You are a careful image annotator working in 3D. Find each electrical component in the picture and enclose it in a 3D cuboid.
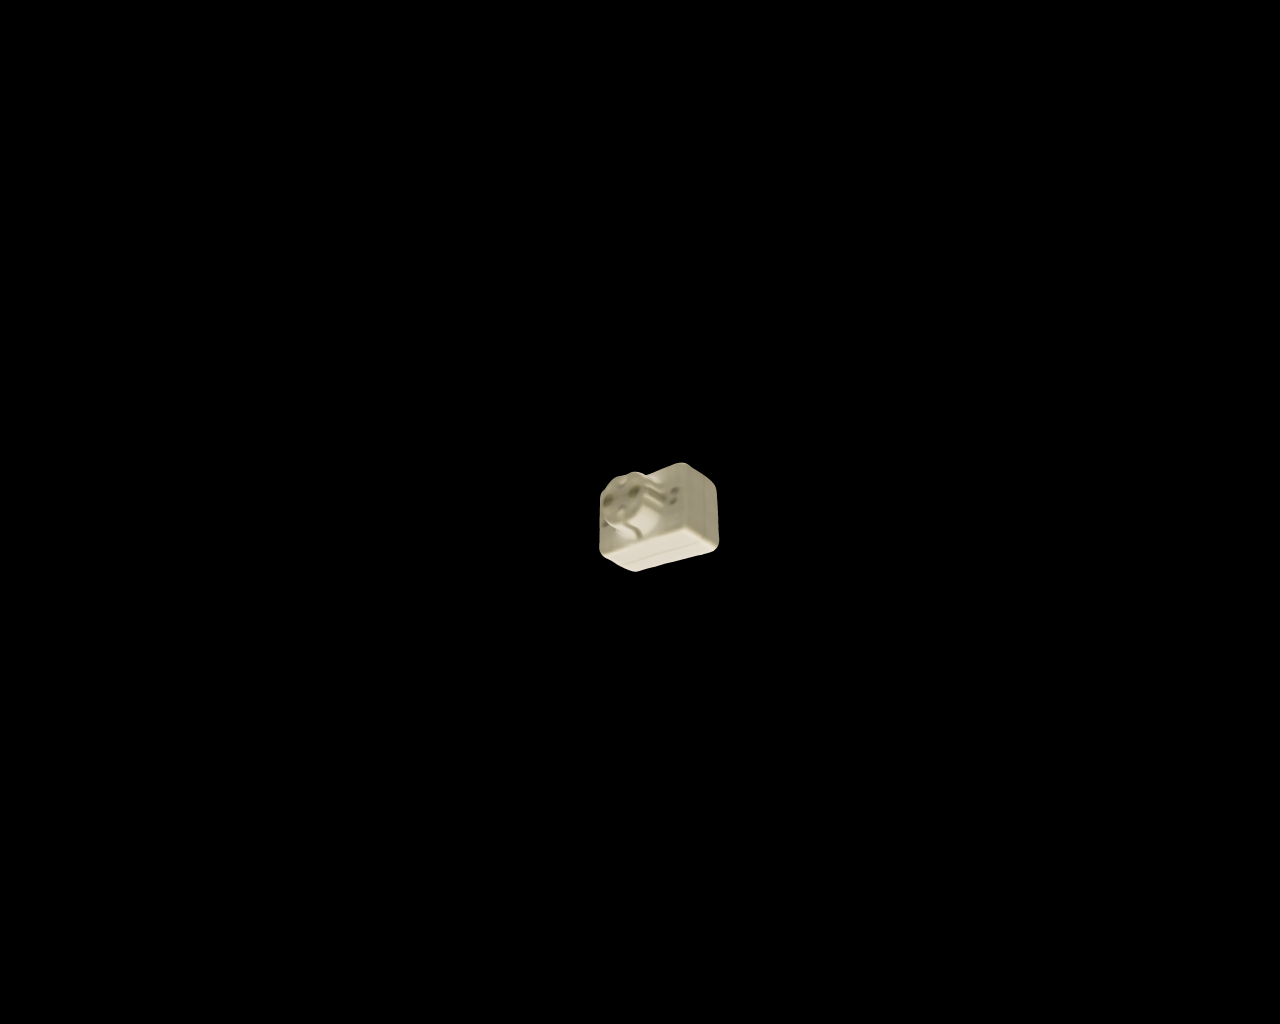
[{"bbox_3d":[0.001,-0.003,0.650,0.065,0.047,0.076,-18,-32,31],"label":"electrical component"}]
